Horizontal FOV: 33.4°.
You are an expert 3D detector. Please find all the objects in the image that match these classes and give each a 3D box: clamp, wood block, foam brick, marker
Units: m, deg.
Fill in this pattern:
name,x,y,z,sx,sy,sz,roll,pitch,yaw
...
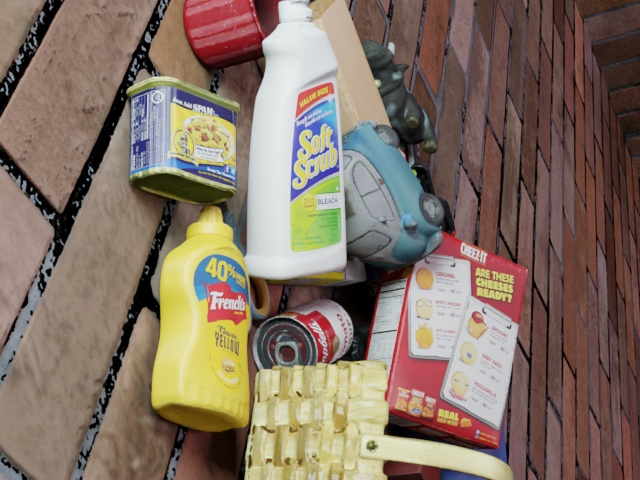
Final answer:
name,x,y,z,sx,sy,sz,roll,pitch,yaw
clamp,0.153,-0.006,1.485,0.209,0.036,0.164,30,66,-69
wood block,0.009,-0.156,1.194,0.206,0.090,0.090,67,27,-24
foam brick,0.090,0.262,1.193,0.053,0.078,0.051,63,27,-29
marker,0.133,-0.133,1.535,0.020,0.020,0.121,33,50,-57
clamp,0.033,0.134,1.177,0.171,0.039,0.120,26,52,-55

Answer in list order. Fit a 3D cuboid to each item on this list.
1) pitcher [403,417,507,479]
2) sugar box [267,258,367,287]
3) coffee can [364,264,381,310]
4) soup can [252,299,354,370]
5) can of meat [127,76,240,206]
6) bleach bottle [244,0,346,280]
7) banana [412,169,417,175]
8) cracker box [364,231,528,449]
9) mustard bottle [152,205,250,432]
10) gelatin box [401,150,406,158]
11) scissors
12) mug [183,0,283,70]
name,x,y,z,sx,sy,sz,roll,pitch,yaw
pitcher,0.173,0.263,1.314,0.145,0.149,0.243,159,-75,-76
sugar box,-0.008,0.002,1.140,0.176,0.048,0.093,11,68,-67
coffee can,0.106,0.053,1.291,0.102,0.103,0.140,-40,115,-63
soup can,-0.015,0.099,1.053,0.102,0.069,0.068,-19,96,-66
can of meat,-0.116,-0.082,0.914,0.101,0.058,0.084,16,66,-48
bleach bottle,-0.026,-0.094,0.989,0.102,0.068,0.251,-9,100,-42
banana,0.103,0.006,1.357,0.037,0.070,0.198,-19,108,-29
cracker box,0.137,0.111,1.192,0.164,0.072,0.213,22,70,-28
mustard bottle,-0.097,0.060,0.905,0.096,0.058,0.191,32,50,-49
gelatin box,0.086,-0.092,1.402,0.089,0.030,0.073,34,51,-59
scissors,-0.080,-0.005,1.022,0.096,0.016,0.202,22,60,-64
mug,-0.082,-0.225,1.038,0.093,0.082,0.117,-11,89,-65
